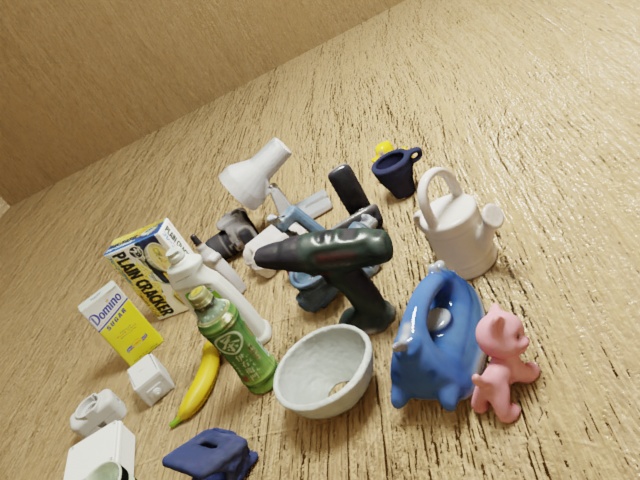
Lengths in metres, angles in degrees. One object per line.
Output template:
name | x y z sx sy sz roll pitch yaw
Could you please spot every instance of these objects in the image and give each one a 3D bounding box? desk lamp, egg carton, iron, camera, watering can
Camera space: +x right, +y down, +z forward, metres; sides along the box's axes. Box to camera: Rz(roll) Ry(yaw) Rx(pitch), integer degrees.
desk lamp | -0.110 -0.129 1.396 0.203 0.214 0.117 -30 29 3
egg carton | -0.102 0.017 1.311 0.150 0.069 0.107 -40 30 -16
iron | 0.167 0.113 0.827 0.118 0.142 0.258 -9 36 35
camera | -0.231 -0.012 1.447 0.137 0.101 0.143 -32 29 -1
watering can | 0.224 -0.036 0.950 0.172 0.194 0.101 -10 35 34

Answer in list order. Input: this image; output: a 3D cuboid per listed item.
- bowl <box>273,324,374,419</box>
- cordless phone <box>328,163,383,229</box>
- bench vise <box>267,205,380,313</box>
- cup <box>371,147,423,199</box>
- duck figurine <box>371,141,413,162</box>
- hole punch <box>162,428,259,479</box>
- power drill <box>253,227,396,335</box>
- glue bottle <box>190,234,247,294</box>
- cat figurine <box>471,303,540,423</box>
bowl | 0.016 0.214 0.883 0.167 0.075 0.167 -23 30 15
cordless phone | 0.041 -0.058 1.171 0.147 0.185 0.094 -32 29 0
bench vise | 0.002 0.002 1.076 0.121 0.220 0.208 9 48 50
cup | 0.184 -0.147 1.268 0.117 0.095 0.091 -28 29 5
duck figurine | 0.168 -0.198 1.373 0.105 0.086 0.077 -37 29 -11
hole punch | -0.166 0.328 0.863 0.108 0.091 0.101 -4 39 40
power drill | 0.029 0.068 0.960 0.229 0.209 0.075 -18 31 23
glue bottle | -0.234 0.054 1.271 0.077 0.173 0.037 -2 40 42
cat figurine | 0.228 0.148 0.738 0.067 0.118 0.128 2 43 45
